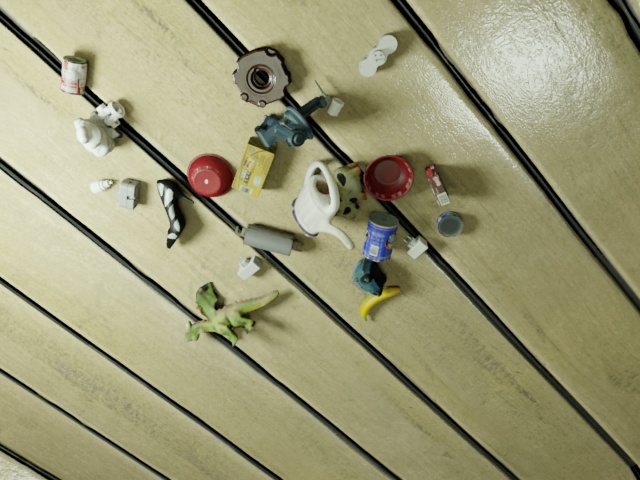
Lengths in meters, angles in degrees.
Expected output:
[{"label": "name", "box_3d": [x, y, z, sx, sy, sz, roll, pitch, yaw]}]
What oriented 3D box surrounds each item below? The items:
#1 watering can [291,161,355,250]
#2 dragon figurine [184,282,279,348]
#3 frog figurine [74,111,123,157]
[{"label": "watering can", "box_3d": [0.005, -0.082, 1.636, 0.104, 0.354, 0.220, -1, 150, -30]}, {"label": "dragon figurine", "box_3d": [-0.364, 0.261, 1.949, 0.242, 0.124, 0.406, 41, 104, -9]}, {"label": "frog figurine", "box_3d": [-0.713, -0.319, 1.608, 0.122, 0.163, 0.135, -19, 117, 15]}]
